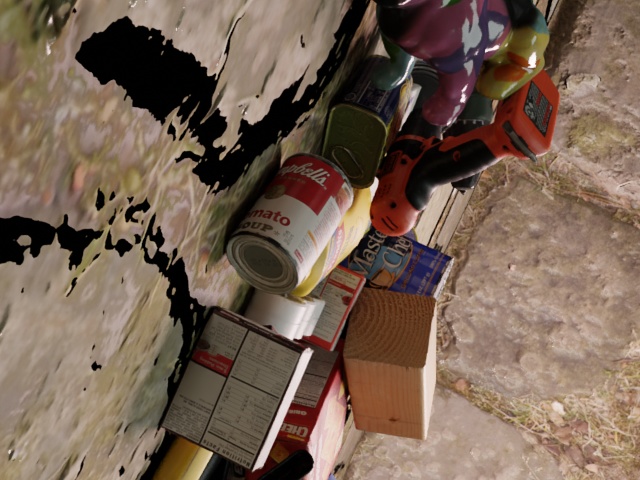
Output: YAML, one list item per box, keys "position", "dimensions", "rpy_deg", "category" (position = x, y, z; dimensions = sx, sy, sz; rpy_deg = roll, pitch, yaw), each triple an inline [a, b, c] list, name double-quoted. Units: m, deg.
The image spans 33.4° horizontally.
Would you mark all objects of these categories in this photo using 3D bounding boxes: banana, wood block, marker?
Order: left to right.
- position: [-0.120, 0.194, 0.964]
  dimensions: [0.197, 0.037, 0.070]
  rpy_deg: [-60, -175, -23]
  category: "banana"
- position: [-0.086, 0.232, 1.135]
  dimensions: [0.020, 0.020, 0.121]
  rpy_deg: [-38, 129, -68]
  category: "marker"
- position: [0.084, 0.146, 1.226]
  dimensions: [0.206, 0.091, 0.090]
  rpy_deg: [81, 19, -58]
  category: "wood block"

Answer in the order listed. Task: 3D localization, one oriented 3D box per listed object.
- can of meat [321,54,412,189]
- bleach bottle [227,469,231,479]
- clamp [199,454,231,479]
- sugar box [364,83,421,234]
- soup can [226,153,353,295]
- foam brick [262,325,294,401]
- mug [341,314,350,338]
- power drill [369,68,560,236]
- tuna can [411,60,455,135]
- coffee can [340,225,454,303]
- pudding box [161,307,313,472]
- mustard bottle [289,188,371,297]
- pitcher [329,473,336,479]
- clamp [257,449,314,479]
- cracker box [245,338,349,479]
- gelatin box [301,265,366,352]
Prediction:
- position: [0.046, -0.114, 1.021]
  dimensions: [0.102, 0.057, 0.083]
  rpy_deg: [102, 14, -52]
  category: "can of meat"
- position: [-0.108, 0.312, 1.197]
  dimensions: [0.250, 0.068, 0.103]
  rpy_deg: [-56, 158, -51]
  category: "bleach bottle"
- position: [-0.099, 0.204, 1.068]
  dimensions: [0.171, 0.039, 0.120]
  rpy_deg: [-61, 169, -4]
  category: "clamp"
- position: [0.051, -0.086, 1.144]
  dimensions: [0.093, 0.048, 0.176]
  rpy_deg: [-38, 147, -68]
  category: "sugar box"
- position: [-0.024, -0.013, 0.868]
  dimensions: [0.102, 0.068, 0.068]
  rpy_deg: [-57, 166, -37]
  category: "soup can"
- position: [-0.057, 0.114, 0.957]
  dimensions: [0.078, 0.051, 0.053]
  rpy_deg: [60, 25, -65]
  category: "foam brick"
- position: [0.014, 0.128, 1.344]
  dimensions: [0.117, 0.093, 0.082]
  rpy_deg: [-25, 148, -40]
  category: "mug"
- position: [0.138, -0.098, 1.027]
  dimensions: [0.188, 0.057, 0.184]
  rpy_deg: [-29, -153, 38]
  category: "power drill"
- position: [0.113, -0.155, 1.176]
  dimensions: [0.033, 0.086, 0.086]
  rpy_deg: [-43, 155, -67]
  category: "tuna can"
- position: [0.075, 0.038, 1.272]
  dimensions: [0.102, 0.140, 0.103]
  rpy_deg: [-61, 169, -22]
  category: "coffee can"
- position: [-0.070, 0.125, 0.894]
  dimensions: [0.113, 0.090, 0.039]
  rpy_deg: [-66, 169, 3]
  category: "pudding box"
- position: [-0.006, 0.001, 1.017]
  dimensions: [0.096, 0.058, 0.191]
  rpy_deg: [-69, 169, 24]
  category: "mustard bottle"
- position: [-0.073, 0.378, 1.337]
  dimensions: [0.242, 0.145, 0.149]
  rpy_deg: [-25, 123, -70]
  category: "pitcher"
- position: [-0.102, 0.276, 1.024]
  dimensions: [0.164, 0.036, 0.210]
  rpy_deg: [-15, 152, -47]
  category: "clamp"
- position: [-0.023, 0.223, 1.169]
  dimensions: [0.213, 0.072, 0.164]
  rpy_deg: [-61, 159, -63]
  category: "cracker box"
- position: [-0.002, 0.065, 1.140]
  dimensions: [0.030, 0.073, 0.089]
  rpy_deg: [59, 55, -78]
  category: "gelatin box"
